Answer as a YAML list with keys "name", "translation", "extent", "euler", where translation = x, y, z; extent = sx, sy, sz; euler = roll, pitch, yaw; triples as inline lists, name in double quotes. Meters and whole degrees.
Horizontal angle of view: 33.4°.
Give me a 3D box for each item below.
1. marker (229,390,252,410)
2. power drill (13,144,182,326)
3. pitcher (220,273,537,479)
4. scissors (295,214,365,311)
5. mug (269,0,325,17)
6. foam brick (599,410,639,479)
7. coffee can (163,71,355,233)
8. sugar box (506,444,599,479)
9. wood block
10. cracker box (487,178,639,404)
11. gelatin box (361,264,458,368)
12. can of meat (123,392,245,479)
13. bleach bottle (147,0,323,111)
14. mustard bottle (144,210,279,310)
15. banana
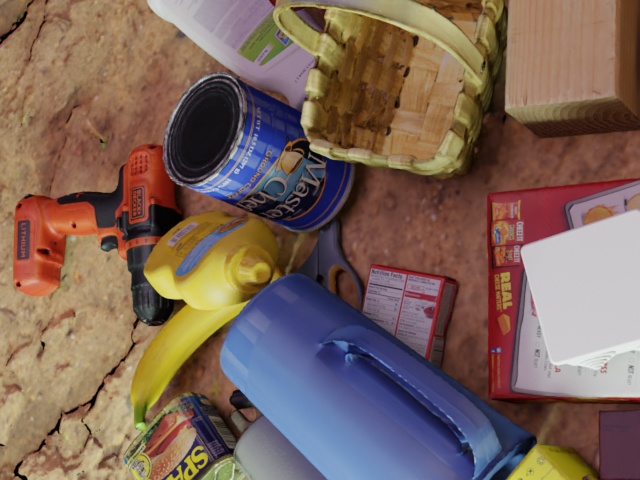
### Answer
- name: "marker"
  translation: [-0.029, 0.137, 0.960]
  extent: [0.121, 0.020, 0.020]
  euler: [-13, 73, 27]
- name: "power drill"
  translation: [-0.224, 0.007, 1.082]
  extent: [0.188, 0.057, 0.184]
  euler: [-11, 70, 25]
- name: "pitcher"
  translation: [0.038, 0.128, 0.830]
  extent: [0.243, 0.144, 0.149]
  euler: [38, 107, 24]
- name: "scissors"
  translation: [-0.006, 0.001, 0.979]
  extent: [0.096, 0.016, 0.202]
  euler: [-23, 66, 26]
- name: "mug"
  translation: [0.000, -0.250, 0.983]
  extent: [0.117, 0.093, 0.082]
  euler: [-39, 53, -14]
- name: "foam brick"
  translation: [0.247, 0.151, 0.776]
  extent: [0.078, 0.051, 0.053]
  euler: [-5, 75, 29]
- name: "coffee can"
  translation: [-0.052, -0.074, 0.937]
  extent: [0.103, 0.140, 0.103]
  euler: [-18, 62, 39]
- name: "sugar box"
  translation: [0.215, 0.222, 0.755]
  extent: [0.176, 0.093, 0.048]
  euler: [44, 102, 29]
- name: "wood block"
  translation: [0.208, -0.195, 0.855]
  extent: [0.091, 0.090, 0.206]
  euler: [-2, 78, 31]
- name: "cracker box"
  translation: [0.235, 0.040, 0.797]
  extent: [0.214, 0.072, 0.164]
  euler: [-5, 77, 28]
- name: "gelatin box"
  translation: [0.072, 0.069, 0.910]
  extent: [0.073, 0.030, 0.089]
  euler: [10, 86, 33]
- name: "can of meat"
  translation: [-0.123, 0.203, 0.979]
  extent: [0.102, 0.057, 0.084]
  euler: [-47, 58, 12]
- name: "bleach bottle"
  translation: [-0.058, -0.191, 1.027]
  extent: [0.103, 0.068, 0.251]
  euler: [-50, 62, 12]
- name: "mustard bottle"
  translation: [-0.087, 0.018, 0.936]
  extent: [0.096, 0.058, 0.192]
  euler: [-40, 19, -17]
- name: "banana"
  translation: [-0.114, 0.089, 0.994]
  extent: [0.197, 0.037, 0.070]
  euler: [-49, 51, -8]
